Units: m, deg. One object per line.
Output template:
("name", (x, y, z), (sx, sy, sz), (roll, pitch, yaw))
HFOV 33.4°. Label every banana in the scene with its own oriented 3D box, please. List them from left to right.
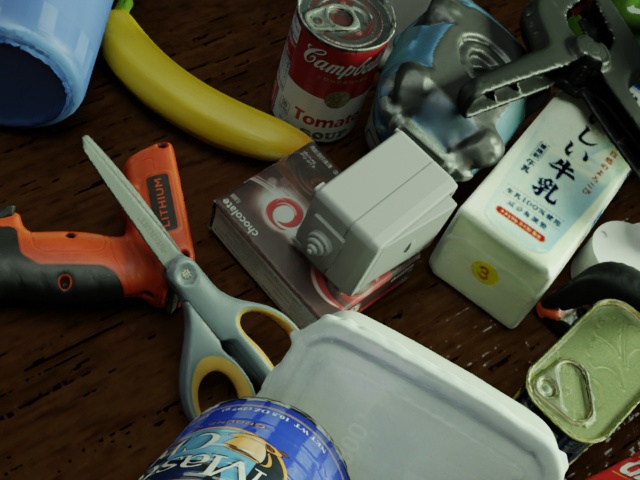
("banana", (-0.093, -0.109, 0.752), (0.198, 0.037, 0.069), (41, 57, 13))

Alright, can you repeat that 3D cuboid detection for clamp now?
("clamp", (0.186, -0.111, 0.732), (0.164, 0.036, 0.209), (30, 45, -4))
("clamp", (0.215, 0.065, 0.672), (0.039, 0.172, 0.120), (-19, 102, -33))

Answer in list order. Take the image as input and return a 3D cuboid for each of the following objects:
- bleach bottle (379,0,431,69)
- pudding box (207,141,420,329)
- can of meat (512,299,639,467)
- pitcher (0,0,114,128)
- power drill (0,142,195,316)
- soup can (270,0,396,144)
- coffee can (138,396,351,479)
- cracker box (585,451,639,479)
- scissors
("bleach bottle", (0.088, -0.238, 0.757), (0.068, 0.251, 0.102), (15, 54, -5))
("pudding box", (-0.005, 0.001, 0.700), (0.089, 0.039, 0.113), (-34, 71, -31))
("can of meat", (0.154, 0.096, 0.651), (0.057, 0.084, 0.101), (44, 56, 15))
("pitcher", (-0.186, -0.204, 0.726), (0.145, 0.149, 0.243), (7, 59, -4))
("power drill", (-0.179, -0.014, 0.653), (0.187, 0.057, 0.184), (-7, 62, -17))
("soup can", (0.006, -0.124, 0.749), (0.068, 0.102, 0.068), (7, 55, -11))
("coffee can", (-0.048, 0.146, 0.510), (0.103, 0.103, 0.140), (30, 16, 6))
("cracker box", (0.118, 0.218, 0.518), (0.213, 0.072, 0.164), (-20, 105, -27))
("scissors", (-0.084, 0.040, 0.612), (0.201, 0.016, 0.096), (41, 67, -22))
